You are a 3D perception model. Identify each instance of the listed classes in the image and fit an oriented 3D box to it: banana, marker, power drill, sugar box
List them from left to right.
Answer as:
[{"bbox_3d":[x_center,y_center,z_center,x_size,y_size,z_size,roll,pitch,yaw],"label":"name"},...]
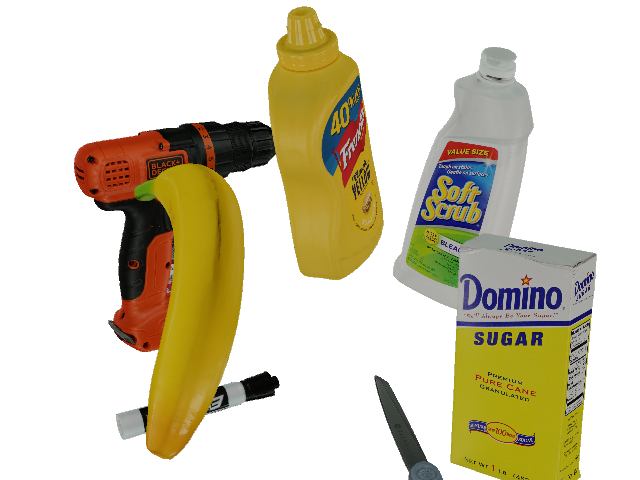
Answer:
[{"bbox_3d":[-0.117,-0.008,0.923,0.184,0.188,0.057,-12,21,-29],"label":"power drill"},{"bbox_3d":[-0.066,0.019,0.557,0.037,0.198,0.070,22,-55,-27],"label":"banana"},{"bbox_3d":[-0.086,0.118,0.770,0.121,0.020,0.020,-14,5,-22],"label":"marker"},{"bbox_3d":[0.146,0.089,0.780,0.093,0.176,0.048,11,21,36],"label":"sugar box"}]

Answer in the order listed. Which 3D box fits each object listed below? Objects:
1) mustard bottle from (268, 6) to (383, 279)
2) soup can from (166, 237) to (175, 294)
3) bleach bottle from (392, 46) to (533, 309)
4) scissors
[{"bbox_3d":[0.002,-0.073,0.749,0.058,0.191,0.096,8,40,24],"label":"mustard bottle"},{"bbox_3d":[-0.147,0.052,1.114,0.068,0.102,0.068,5,22,-2],"label":"soup can"},{"bbox_3d":[0.134,-0.059,0.979,0.103,0.251,0.068,27,40,27],"label":"bleach bottle"},{"bbox_3d":[0.081,0.146,0.617,0.096,0.016,0.201,5,32,-1],"label":"scissors"}]
